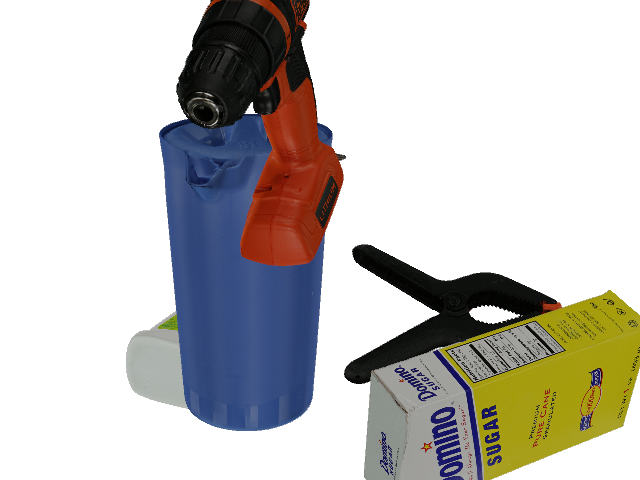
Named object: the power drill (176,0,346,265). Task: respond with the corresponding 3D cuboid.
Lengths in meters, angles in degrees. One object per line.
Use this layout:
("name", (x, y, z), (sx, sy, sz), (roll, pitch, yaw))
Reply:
("power drill", (-0.031, -0.076, 0.661), (0.057, 0.188, 0.184), (7, 43, 15))

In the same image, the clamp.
("clamp", (0.121, 0.077, 1.015), (0.210, 0.164, 0.036), (6, -41, 9))

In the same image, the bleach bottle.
("bleach bottle", (-0.089, 0.079, 1.065), (0.103, 0.068, 0.250), (11, 23, 16))

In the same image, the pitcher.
("pitcher", (-0.054, 0.021, 0.866), (0.149, 0.243, 0.145), (-8, 22, -24))

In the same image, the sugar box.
("sugar box", (0.114, 0.099, 0.653), (0.176, 0.093, 0.048), (-18, 41, -24))
